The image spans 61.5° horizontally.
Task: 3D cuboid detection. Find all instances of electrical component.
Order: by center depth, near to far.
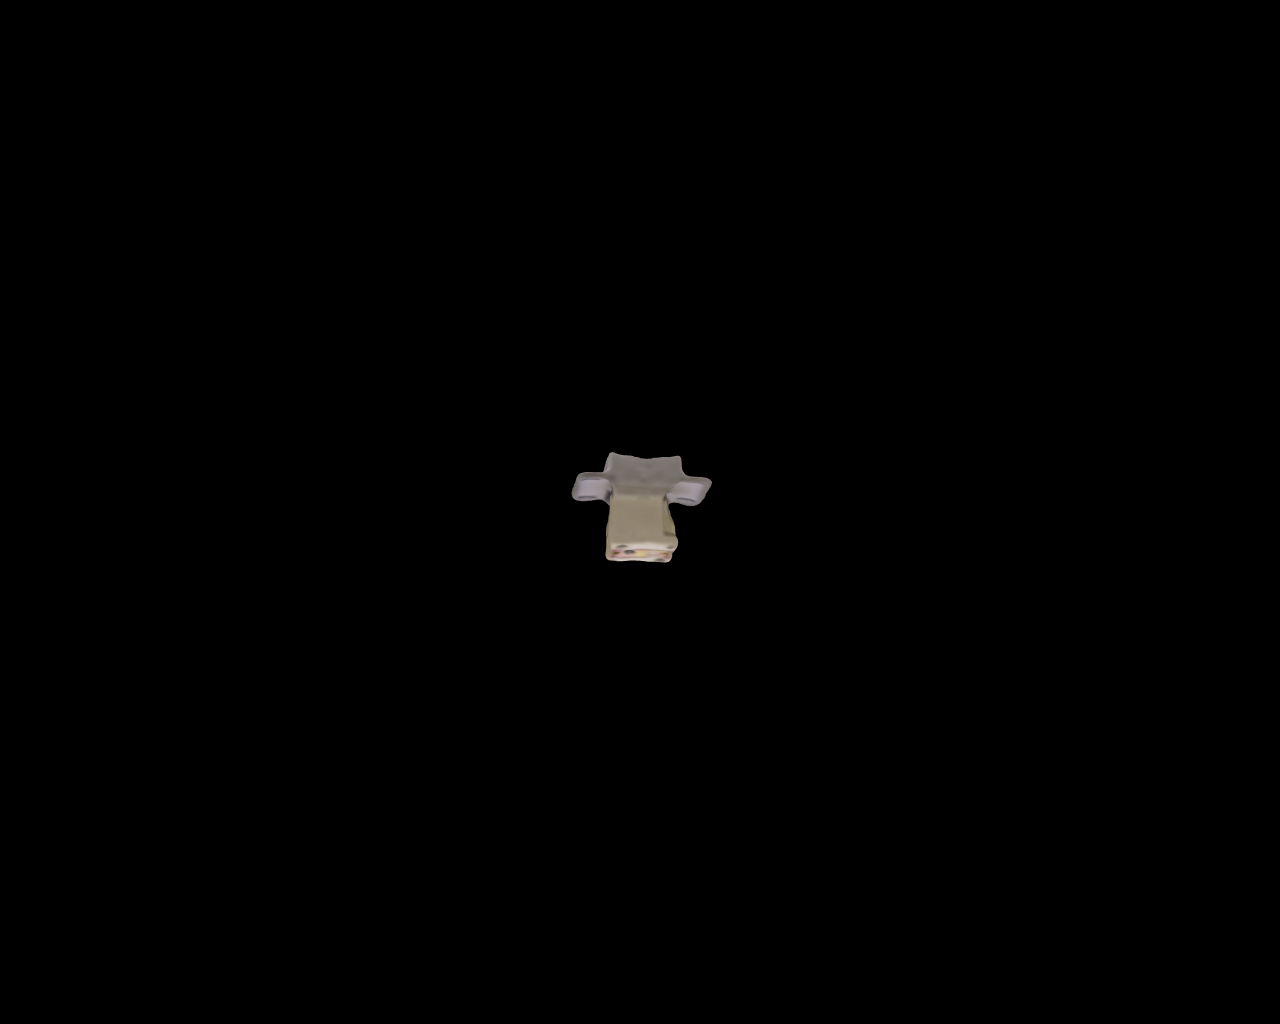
[{"bbox_3d":[0.001,-0.003,0.650,0.081,0.064,0.042,2,-19,-7],"label":"electrical component"}]
